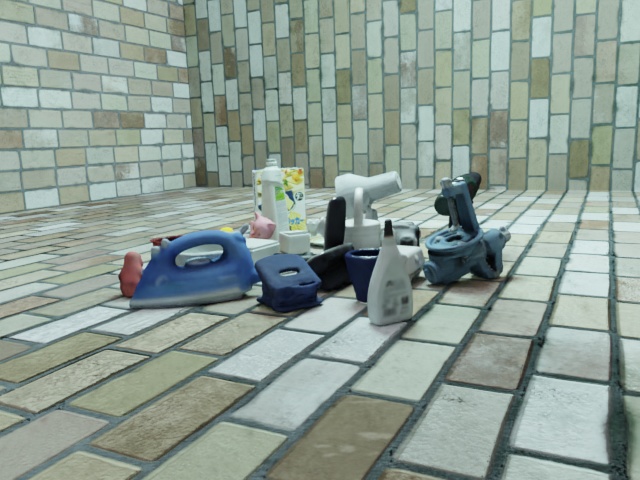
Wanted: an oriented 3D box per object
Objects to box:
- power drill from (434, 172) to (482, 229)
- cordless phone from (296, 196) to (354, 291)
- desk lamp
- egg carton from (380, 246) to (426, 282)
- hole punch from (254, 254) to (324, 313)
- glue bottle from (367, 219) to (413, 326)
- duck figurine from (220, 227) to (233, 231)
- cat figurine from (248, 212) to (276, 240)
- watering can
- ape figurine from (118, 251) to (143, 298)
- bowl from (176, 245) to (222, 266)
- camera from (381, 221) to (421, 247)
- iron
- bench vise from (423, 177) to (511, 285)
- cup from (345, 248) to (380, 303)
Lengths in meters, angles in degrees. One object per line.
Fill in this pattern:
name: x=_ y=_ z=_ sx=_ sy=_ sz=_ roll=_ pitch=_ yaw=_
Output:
power drill: x=0.345 y=-0.057 z=1.408 sx=0.075 sy=0.208 sz=0.230 roll=4 pitch=12 yaw=32
cordless phone: x=0.011 y=0.004 z=1.192 sx=0.093 sy=0.185 sz=0.148 roll=4 pitch=12 yaw=30
desk lamp: x=0.146 y=-0.079 z=1.552 sx=0.202 sy=0.213 sz=0.118 roll=1 pitch=11 yaw=17
egg carton: x=0.159 y=0.054 z=1.213 sx=0.107 sy=0.069 sz=0.151 roll=3 pitch=11 yaw=28
hole punch: x=-0.057 y=0.077 z=1.064 sx=0.109 sy=0.091 sz=0.100 roll=-8 pitch=12 yaw=-32
glue bottle: x=0.115 y=0.051 z=0.944 sx=0.078 sy=0.173 sz=0.037 roll=-7 pitch=11 yaw=-25
duck figurine: x=-0.243 y=0.009 z=1.499 sx=0.078 sy=0.086 sz=0.104 roll=-5 pitch=10 yaw=-14
cat figurine: x=-0.164 y=-0.022 z=1.564 sx=0.067 sy=0.118 sz=0.127 roll=-7 pitch=11 yaw=-26
watering can: x=0.080 y=-0.021 z=1.295 sx=0.173 sy=0.194 sz=0.100 roll=-5 pitch=11 yaw=-14
ape figurine: x=-0.379 y=0.068 z=1.174 sx=0.077 sy=0.092 sz=0.076 roll=1 pitch=11 yaw=17
bowl: x=-0.261 y=0.050 z=1.302 sx=0.167 sy=0.075 sz=0.167 roll=-2 pitch=10 yaw=1
camera: x=0.177 y=0.003 z=1.411 sx=0.136 sy=0.101 sz=0.143 roll=0 pitch=10 yaw=13
iron: x=-0.245 y=0.047 z=1.123 sx=0.259 sy=0.141 sz=0.118 roll=-7 pitch=11 yaw=-26
bench vise: x=0.302 y=-0.025 z=1.201 sx=0.208 sy=0.220 sz=0.121 roll=-11 pitch=14 yaw=-42
cup: x=0.104 y=0.067 z=1.080 sx=0.118 sy=0.095 sz=0.091 roll=-7 pitch=12 yaw=-28
